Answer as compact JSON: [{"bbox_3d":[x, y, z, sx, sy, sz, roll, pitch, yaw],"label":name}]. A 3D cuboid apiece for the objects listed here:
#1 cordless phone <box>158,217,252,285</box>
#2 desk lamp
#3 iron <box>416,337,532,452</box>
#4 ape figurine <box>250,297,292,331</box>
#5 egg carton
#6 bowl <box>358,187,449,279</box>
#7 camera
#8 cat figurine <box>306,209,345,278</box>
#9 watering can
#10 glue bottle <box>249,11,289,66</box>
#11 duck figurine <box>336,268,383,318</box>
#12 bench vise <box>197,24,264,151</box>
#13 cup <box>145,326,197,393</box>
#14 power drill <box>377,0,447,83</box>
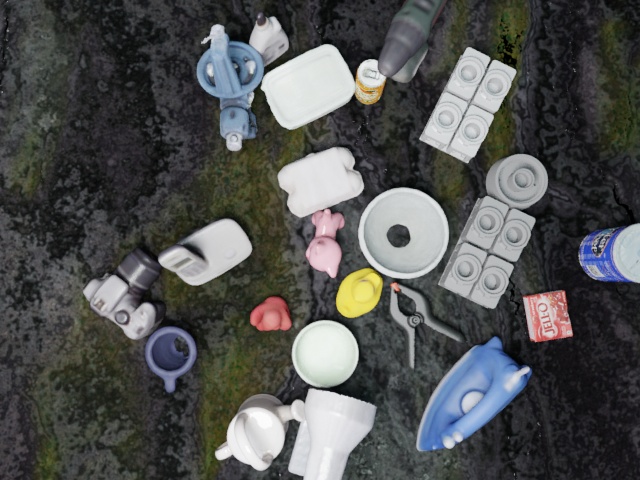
[{"bbox_3d":[-0.206,0.017,1.021,0.147,0.185,0.094,-33,87,-1],"label":"cordless phone"},{"bbox_3d":[0.016,0.348,0.990,0.118,0.213,0.203,15,87,1],"label":"desk lamp"},{"bbox_3d":[0.274,0.302,1.028,0.118,0.141,0.258,42,88,2],"label":"iron"},{"bbox_3d":[-0.089,0.144,1.061,0.078,0.092,0.076,29,88,2],"label":"ape figurine"},{"bbox_3d":[0.001,-0.112,1.084,0.150,0.069,0.107,-22,87,-1],"label":"egg carton"},{"bbox_3d":[0.153,-0.011,1.077,0.167,0.074,0.167,0,87,0],"label":"bowl"},{"bbox_3d":[-0.345,0.092,1.059,0.143,0.101,0.137,39,88,2],"label":"camera"},{"bbox_3d":[0.010,0.004,1.055,0.067,0.117,0.128,5,87,1],"label":"cat figurine"},{"bbox_3d":[-0.105,0.333,1.001,0.101,0.194,0.173,38,88,2],"label":"watering can"},{"bbox_3d":[-0.098,-0.375,1.046,0.078,0.173,0.037,-35,87,-1],"label":"glue bottle"},{"bbox_3d":[0.075,0.100,1.066,0.077,0.086,0.104,42,88,2],"label":"duck figurine"},{"bbox_3d":[-0.149,-0.276,1.017,0.121,0.219,0.207,-21,87,-1],"label":"bench vise"},{"bbox_3d":[-0.264,0.215,1.056,0.091,0.095,0.118,0,87,0],"label":"cup"},{"bbox_3d":[0.161,-0.364,1.027,0.075,0.208,0.230,28,88,2],"label":"power drill"}]
